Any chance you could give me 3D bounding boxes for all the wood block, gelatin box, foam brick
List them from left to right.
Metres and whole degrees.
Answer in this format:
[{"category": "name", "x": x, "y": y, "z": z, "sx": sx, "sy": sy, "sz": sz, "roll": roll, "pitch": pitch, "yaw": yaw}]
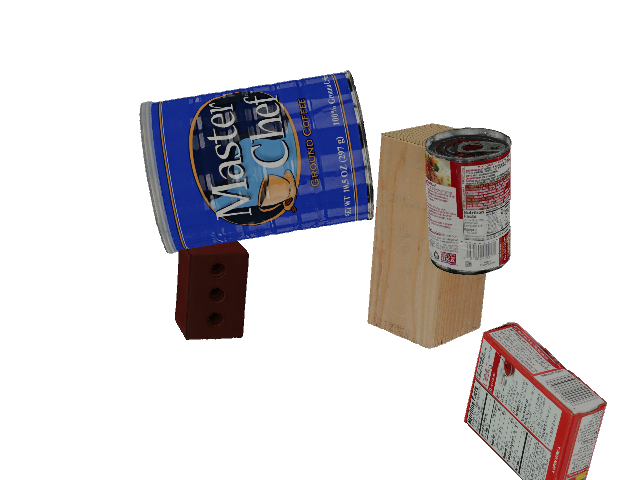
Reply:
[{"category": "foam brick", "x": -0.095, "y": 0.040, "z": 0.923, "sx": 0.053, "sy": 0.078, "sz": 0.051, "roll": -1, "pitch": 15, "yaw": -18}, {"category": "wood block", "x": 0.116, "y": -0.007, "z": 1.101, "sx": 0.090, "sy": 0.206, "sz": 0.090, "roll": 20, "pitch": 25, "yaw": 40}, {"category": "gelatin box", "x": 0.129, "y": 0.104, "z": 0.651, "sx": 0.030, "sy": 0.073, "sz": 0.089, "roll": -12, "pitch": 35, "yaw": -27}]

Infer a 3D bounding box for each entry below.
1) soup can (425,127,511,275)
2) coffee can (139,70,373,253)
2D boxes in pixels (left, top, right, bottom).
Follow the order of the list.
[{"category": "soup can", "x": 0.120, "y": -0.031, "z": 0.859, "sx": 0.068, "sy": 0.102, "sz": 0.068, "roll": -4, "pitch": 25, "yaw": 2}, {"category": "coffee can", "x": -0.042, "y": -0.053, "z": 0.718, "sx": 0.140, "sy": 0.103, "sz": 0.103, "roll": -9, "pitch": 0, "yaw": -2}]
